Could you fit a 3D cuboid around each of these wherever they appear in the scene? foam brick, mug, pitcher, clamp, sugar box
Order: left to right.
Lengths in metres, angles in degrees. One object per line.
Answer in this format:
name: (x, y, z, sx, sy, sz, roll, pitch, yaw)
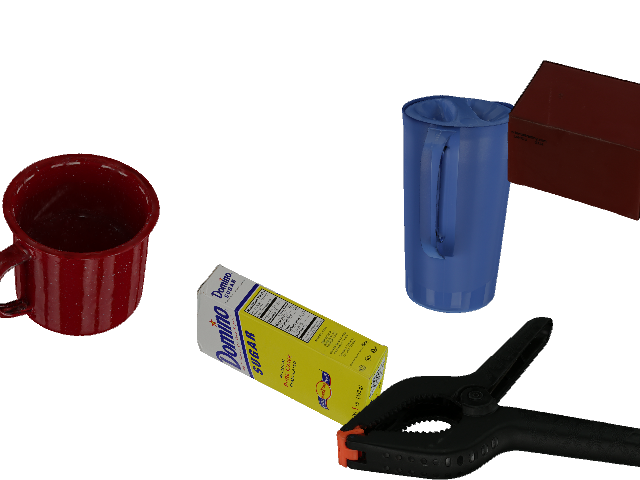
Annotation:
mug: (-0.159, 0.011, 0.665, 0.093, 0.082, 0.117, 37, 48, 23)
sugar box: (-0.029, 0.098, 0.962, 0.176, 0.093, 0.048, 23, 50, 15)
pitcher: (0.153, -0.039, 1.242, 0.149, 0.243, 0.145, -9, 24, -20)
clamp: (0.110, 0.116, 0.755, 0.210, 0.036, 0.164, -9, 29, -7)
foam brick: (0.147, -0.056, 0.583, 0.078, 0.051, 0.053, 20, -36, 25)
